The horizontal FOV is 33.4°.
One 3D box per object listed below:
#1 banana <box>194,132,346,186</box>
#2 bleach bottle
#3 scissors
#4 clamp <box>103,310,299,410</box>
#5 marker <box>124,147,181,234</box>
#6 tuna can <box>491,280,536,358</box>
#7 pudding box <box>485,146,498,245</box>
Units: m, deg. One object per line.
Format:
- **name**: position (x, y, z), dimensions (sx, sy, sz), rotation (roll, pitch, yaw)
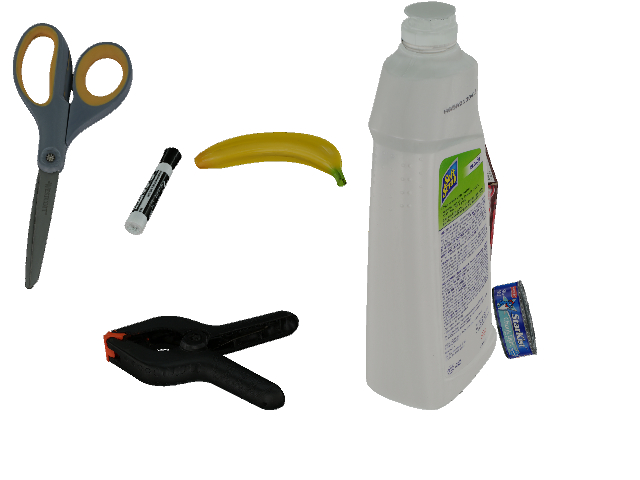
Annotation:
- **banana**: position (-0.056, -0.107, 1.319), dimensions (0.198, 0.037, 0.069), rotation (7, 38, 17)
- **bleach bottle**: position (0.069, -0.022, 0.651), dimensions (0.068, 0.251, 0.102), rotation (16, 36, 27)
- **scissors**: position (-0.178, -0.068, 0.779), dimensions (0.096, 0.202, 0.016), rotation (-8, -15, -11)
- **clamp**: position (-0.100, 0.093, 0.937), dimensions (0.171, 0.039, 0.120), rotation (10, 28, 10)
- **marker**: position (-0.169, -0.053, 1.087), dimensions (0.020, 0.020, 0.121), rotation (0, 44, 20)
- **tuna can**: position (0.220, 0.090, 1.213), dimensions (0.034, 0.086, 0.086), rotation (-13, -3, 14)
- **pudding box**: position (0.128, -0.036, 0.938), dimensions (0.039, 0.090, 0.113), rotation (0, 30, -2)
